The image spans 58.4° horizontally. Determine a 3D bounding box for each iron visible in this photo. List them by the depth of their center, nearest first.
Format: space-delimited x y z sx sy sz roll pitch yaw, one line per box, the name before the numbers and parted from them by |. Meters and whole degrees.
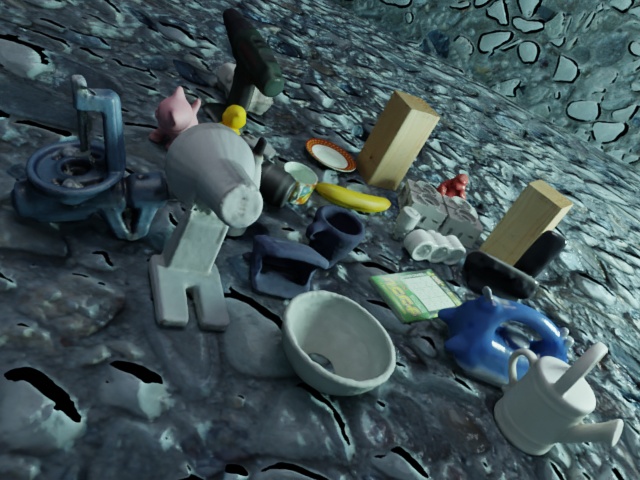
iron | 0.333 0.167 0.958 0.259 0.141 0.118 22 32 -13

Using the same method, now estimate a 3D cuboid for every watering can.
watering can | 0.359 0.226 0.844 0.172 0.194 0.101 36 31 10

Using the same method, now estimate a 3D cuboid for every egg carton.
egg carton | -0.181 -0.362 1.359 0.107 0.069 0.150 -3 44 -42

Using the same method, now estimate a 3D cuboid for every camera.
camera | -0.115 -0.118 1.034 0.137 0.100 0.143 31 31 1

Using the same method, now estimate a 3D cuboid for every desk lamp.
desk lamp | -0.147 -0.024 0.763 0.118 0.213 0.202 9 37 -31

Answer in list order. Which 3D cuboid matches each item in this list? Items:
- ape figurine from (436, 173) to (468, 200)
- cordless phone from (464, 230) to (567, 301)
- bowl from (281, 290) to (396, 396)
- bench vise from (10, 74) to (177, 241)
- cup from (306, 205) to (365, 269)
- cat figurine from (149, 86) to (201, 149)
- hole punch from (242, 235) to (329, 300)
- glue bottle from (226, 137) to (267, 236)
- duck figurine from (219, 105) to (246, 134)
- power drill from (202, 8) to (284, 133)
ape figurine | 0.335 -0.127 1.431 0.078 0.092 0.076 32 31 3
cordless phone | 0.391 0.035 1.155 0.147 0.185 0.094 27 31 -4
bowl | 0.014 0.152 0.778 0.168 0.074 0.167 22 32 -14
bench vise | -0.284 -0.111 0.766 0.208 0.219 0.121 -6 46 -45
cup | 0.009 0.003 0.968 0.118 0.095 0.091 -9 48 -46
cat figurine | -0.258 -0.227 1.054 0.067 0.117 0.128 33 31 5
hole punch | -0.053 0.028 0.885 0.109 0.091 0.101 14 34 -25
glue bottle | -0.123 -0.092 0.919 0.037 0.173 0.078 -6 46 -44
duck figurine | -0.177 -0.228 1.154 0.078 0.086 0.104 12 35 -27
power drill | -0.171 -0.345 1.210 0.076 0.208 0.229 -9 48 -46
